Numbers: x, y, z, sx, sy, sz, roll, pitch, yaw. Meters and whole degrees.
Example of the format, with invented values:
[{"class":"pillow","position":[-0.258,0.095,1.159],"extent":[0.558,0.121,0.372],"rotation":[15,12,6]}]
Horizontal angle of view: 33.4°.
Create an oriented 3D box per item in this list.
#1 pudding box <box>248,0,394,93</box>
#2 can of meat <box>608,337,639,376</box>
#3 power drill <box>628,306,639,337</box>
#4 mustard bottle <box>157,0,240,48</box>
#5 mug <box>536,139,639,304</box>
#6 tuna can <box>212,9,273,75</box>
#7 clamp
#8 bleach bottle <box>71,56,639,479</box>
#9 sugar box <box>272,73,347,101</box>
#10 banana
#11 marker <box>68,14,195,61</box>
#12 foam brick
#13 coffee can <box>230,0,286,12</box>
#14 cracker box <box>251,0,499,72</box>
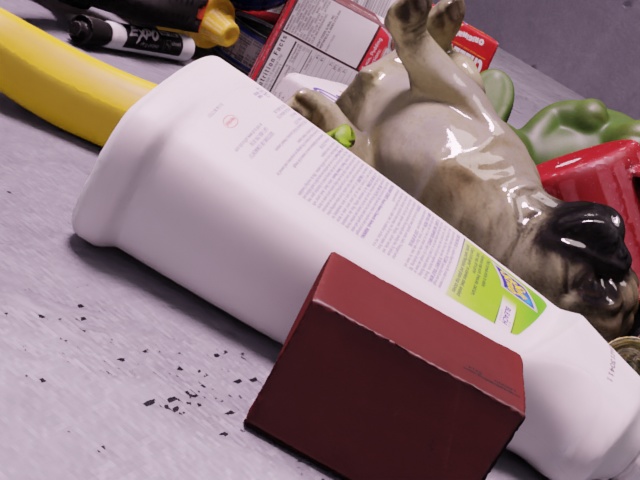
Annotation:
[{"class":"pudding box","position":[0.014,-0.129,0.789],"extent":[0.113,0.090,0.039],"rotation":[25,19,-15]},{"class":"can of meat","position":[0.172,0.090,0.474],"extent":[0.102,0.057,0.083],"rotation":[41,18,33]},{"class":"power drill","position":[0.262,0.078,0.653],"extent":[0.188,0.057,0.184],"rotation":[32,17,8]},{"class":"mustard bottle","position":[-0.126,-0.198,0.816],"extent":[0.192,0.058,0.096],"rotation":[41,12,32]},{"class":"mug","position":[0.162,-0.009,0.604],"extent":[0.093,0.081,0.117],"rotation":[-24,7,-36]},{"class":"tuna can","position":[-0.043,-0.151,0.856],"extent":[0.086,0.034,0.086],"rotation":[27,16,-9]},{"class":"clamp","position":[-0.156,-0.167,0.677],"extent":[0.209,0.036,0.165],"rotation":[11,19,-35]},{"class":"bleach bottle","position":[0.034,0.027,0.421],"extent":[0.251,0.068,0.102],"rotation":[34,30,0]},{"class":"sugar box","position":[0.054,-0.048,0.699],"extent":[0.176,0.048,0.093],"rotation":[38,18,23]},{"class":"banana","position":[-0.083,-0.065,0.496],"extent":[0.197,0.070,0.037],"rotation":[17,53,-3]},{"class":"marker","position":[-0.122,-0.131,0.698],"extent":[0.020,0.020,0.121],"rotation":[36,18,19]},{"class":"foam brick","position":[0.022,0.050,0.355],"extent":[0.078,0.051,0.053],"rotation":[29,18,1]},{"class":"coffee can","position":[-0.046,-0.239,0.811],"extent":[0.102,0.103,0.140],"rotation":[27,-4,-7]},{"class":"cracker box","position":[0.032,-0.193,0.969],"extent":[0.164,0.072,0.214],"rotation":[21,5,-30]}]
